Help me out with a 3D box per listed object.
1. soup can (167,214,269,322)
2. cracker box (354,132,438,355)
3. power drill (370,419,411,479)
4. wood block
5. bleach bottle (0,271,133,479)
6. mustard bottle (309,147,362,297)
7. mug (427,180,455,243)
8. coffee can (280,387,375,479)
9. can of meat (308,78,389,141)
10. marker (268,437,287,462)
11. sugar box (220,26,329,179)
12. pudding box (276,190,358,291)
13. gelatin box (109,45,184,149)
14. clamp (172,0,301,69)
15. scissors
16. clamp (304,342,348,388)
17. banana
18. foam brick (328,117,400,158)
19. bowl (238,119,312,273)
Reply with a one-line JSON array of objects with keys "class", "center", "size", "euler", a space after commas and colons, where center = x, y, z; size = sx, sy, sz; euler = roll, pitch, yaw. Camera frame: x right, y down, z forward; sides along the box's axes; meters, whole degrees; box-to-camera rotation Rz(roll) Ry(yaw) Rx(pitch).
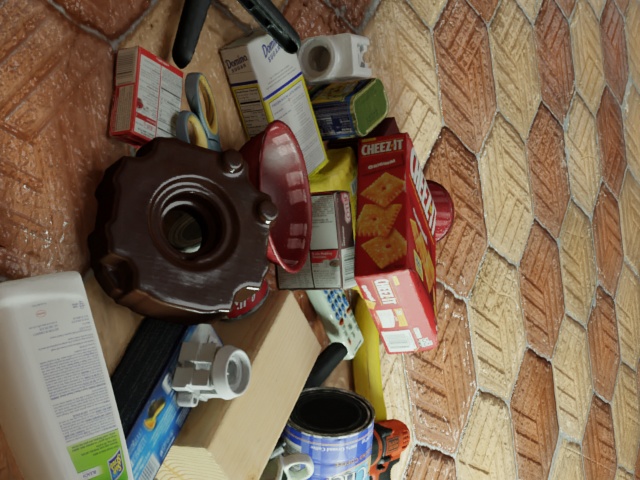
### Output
[{"class": "soup can", "center": [-0.102, 0.023, 1.075], "size": [0.102, 0.069, 0.068], "euler": [63, 37, -33]}, {"class": "cracker box", "center": [0.095, 0.004, 1.278], "size": [0.164, 0.072, 0.213], "euler": [65, 23, -47]}, {"class": "power drill", "center": [0.056, 0.319, 1.311], "size": [0.184, 0.057, 0.188], "euler": [1, 93, -59]}, {"class": "wood block", "center": [-0.087, 0.153, 1.067], "size": [0.091, 0.090, 0.205], "euler": [64, 37, -34]}, {"class": "bleach bottle", "center": [-0.200, 0.154, 0.830], "size": [0.102, 0.068, 0.251], "euler": [-11, 82, -54]}, {"class": "mustard bottle", "center": [0.036, -0.012, 1.328], "size": [0.096, 0.058, 0.191], "euler": [-59, 136, -57]}, {"class": "mug", "center": [0.119, -0.027, 1.459], "size": [0.081, 0.093, 0.117], "euler": [-1, 125, -55]}, {"class": "coffee can", "center": [0.005, 0.247, 1.169], "size": [0.102, 0.103, 0.140], "euler": [-34, 132, -56]}, {"class": "can of meat", "center": [0.026, -0.159, 1.301], "size": [0.102, 0.084, 0.057], "euler": [-47, 127, -52]}, {"class": "marker", "center": [-0.084, 0.235, 1.060], "size": [0.121, 0.020, 0.020], "euler": [-35, 127, -9]}, {"class": "sugar box", "center": [-0.050, -0.149, 1.207], "size": [0.093, 0.048, 0.176], "euler": [-44, 122, -51]}, {"class": "pudding box", "center": [-0.008, 0.002, 1.219], "size": [0.039, 0.090, 0.113], "euler": [-9, 96, -58]}, {"class": "gelatin box", "center": [-0.165, -0.130, 1.019], "size": [0.073, 0.030, 0.089], "euler": [23, 66, -59]}, {"class": "clamp", "center": [-0.113, -0.275, 1.096], "size": [0.164, 0.036, 0.210], "euler": [-26, 98, -42]}, {"class": "scissors", "center": [-0.110, -0.073, 1.093], "size": [0.096, 0.016, 0.202], "euler": [-68, 151, -52]}, {"class": "clamp", "center": [-0.018, 0.171, 1.232], "size": [0.171, 0.039, 0.120], "euler": [22, 73, -60]}, {"class": "banana", "center": [0.063, 0.160, 1.385], "size": [0.069, 0.037, 0.198], "euler": [-39, 124, -78]}, {"class": "foam brick", "center": [0.060, -0.119, 1.362], "size": [0.051, 0.078, 0.053], "euler": [-62, 140, -43]}, {"class": "bowl", "center": [-0.058, -0.043, 1.123], "size": [0.162, 0.055, 0.162], "euler": [-6, 90, -72]}]
